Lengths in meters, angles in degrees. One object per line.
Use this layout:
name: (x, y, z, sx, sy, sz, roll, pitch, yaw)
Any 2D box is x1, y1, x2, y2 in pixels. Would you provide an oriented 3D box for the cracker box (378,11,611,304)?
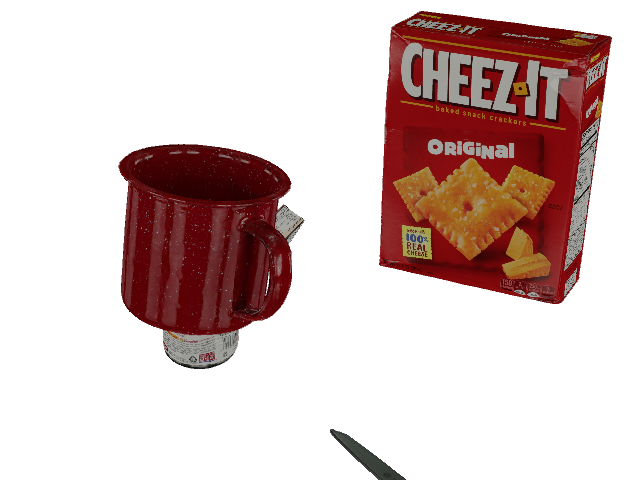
cracker box: (0.137, -0.067, 0.875, 0.164, 0.214, 0.072, 13, 28, 24)

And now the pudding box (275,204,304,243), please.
pudding box: (-0.070, 0.015, 1.300, 0.039, 0.090, 0.113, 34, 26, 2)

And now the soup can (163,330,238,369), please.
soup can: (-0.103, 0.052, 0.919, 0.068, 0.102, 0.068, 2, 35, -2)

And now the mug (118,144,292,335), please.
mug: (-0.059, 0.004, 0.585, 0.117, 0.081, 0.093, 26, 28, 36)

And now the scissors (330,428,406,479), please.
scissors: (0.086, 0.145, 0.536, 0.096, 0.016, 0.202, -2, 24, -23)
